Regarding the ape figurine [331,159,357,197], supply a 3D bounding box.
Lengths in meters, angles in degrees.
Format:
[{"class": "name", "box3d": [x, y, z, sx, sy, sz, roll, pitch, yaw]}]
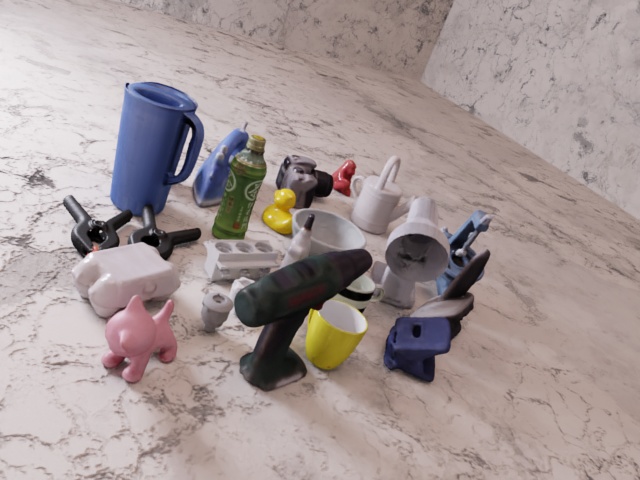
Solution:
[{"class": "ape figurine", "box3d": [0.072, -0.179, 1.589, 0.076, 0.092, 0.078, 30, 28, 16]}]

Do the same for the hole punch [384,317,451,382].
[{"class": "hole punch", "box3d": [0.170, 0.177, 0.999, 0.101, 0.091, 0.109, 22, 26, 0]}]

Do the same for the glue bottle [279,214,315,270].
[{"class": "glue bottle", "box3d": [-0.042, 0.029, 1.023, 0.037, 0.173, 0.078, 24, 26, 5]}]

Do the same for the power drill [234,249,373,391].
[{"class": "power drill", "box3d": [-0.034, 0.111, 0.835, 0.230, 0.208, 0.075, -9, 40, -47]}]

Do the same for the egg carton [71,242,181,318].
[{"class": "egg carton", "box3d": [-0.296, 0.061, 0.886, 0.107, 0.069, 0.151, 36, 30, 26]}]

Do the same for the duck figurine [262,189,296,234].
[{"class": "duck figurine", "box3d": [-0.080, -0.070, 1.276, 0.078, 0.086, 0.104, 3, 32, -34]}]

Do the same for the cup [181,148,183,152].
[{"class": "cup", "box3d": [-0.363, -0.174, 1.244, 0.091, 0.095, 0.118, 37, 30, 28]}]

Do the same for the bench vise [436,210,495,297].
[{"class": "bench vise", "box3d": [0.295, 0.010, 1.263, 0.122, 0.220, 0.207, 7, 30, -28]}]

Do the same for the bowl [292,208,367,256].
[{"class": "bowl", "box3d": [0.011, 0.004, 1.220, 0.167, 0.075, 0.167, 18, 27, -9]}]

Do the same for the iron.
[{"class": "iron", "box3d": [-0.216, -0.182, 1.318, 0.118, 0.141, 0.258, 21, 26, -2]}]

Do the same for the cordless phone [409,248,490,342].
[{"class": "cordless phone", "box3d": [0.258, 0.100, 1.106, 0.094, 0.185, 0.148, 31, 28, 18]}]

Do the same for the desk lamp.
[{"class": "desk lamp", "box3d": [0.177, 0.029, 1.145, 0.118, 0.213, 0.203, 21, 26, -2]}]

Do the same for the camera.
[{"class": "camera", "box3d": [-0.029, -0.150, 1.448, 0.137, 0.101, 0.143, 9, 29, -24]}]

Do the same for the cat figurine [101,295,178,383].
[{"class": "cat figurine", "box3d": [-0.238, 0.122, 0.761, 0.067, 0.118, 0.128, 30, 27, 15]}]

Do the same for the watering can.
[{"class": "watering can", "box3d": [0.162, -0.118, 1.429, 0.173, 0.194, 0.101, 21, 26, -3]}]
